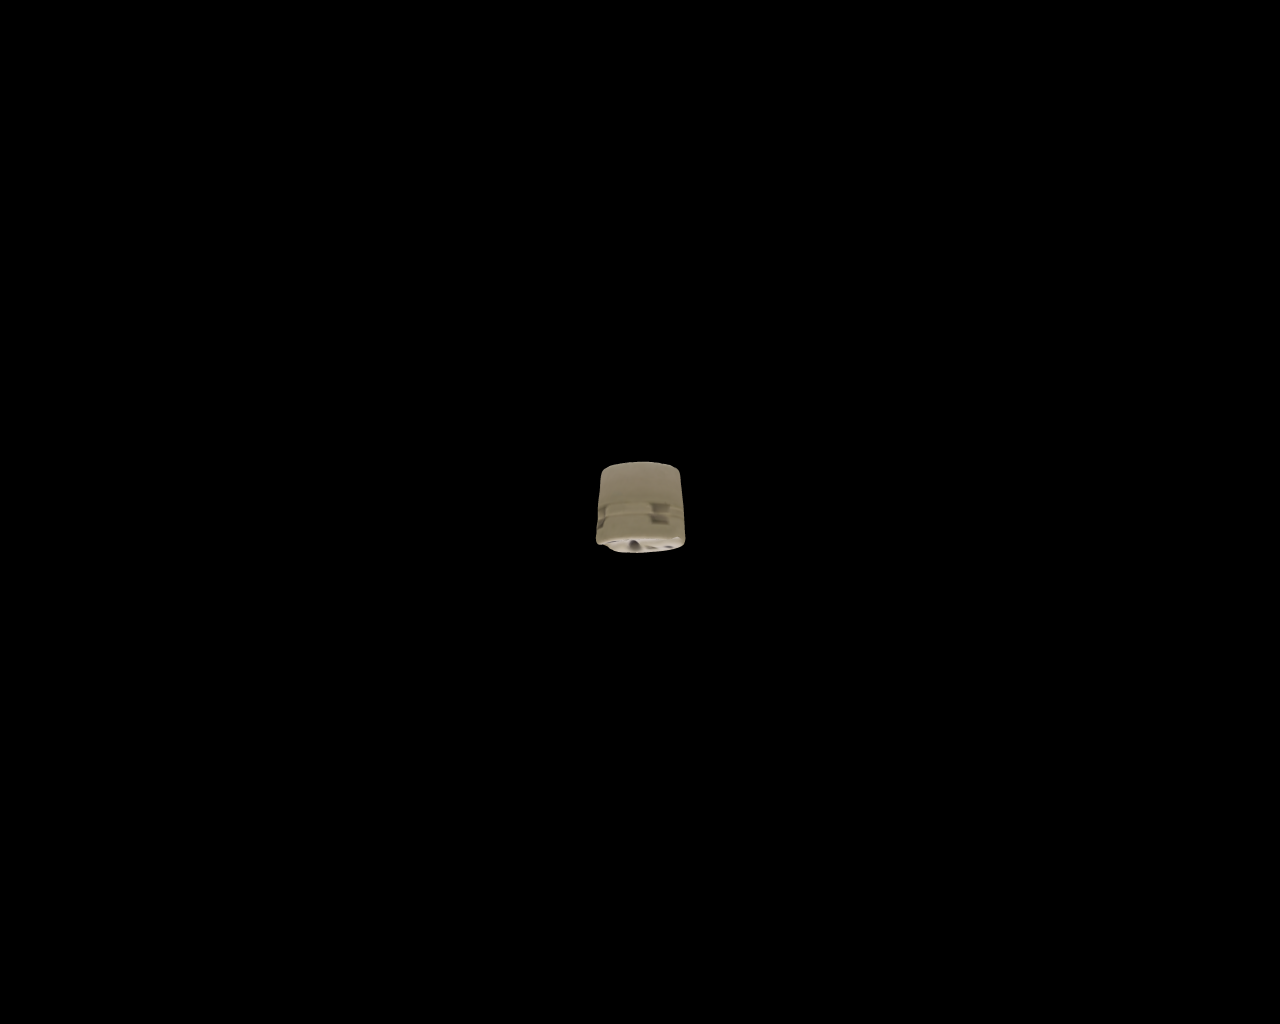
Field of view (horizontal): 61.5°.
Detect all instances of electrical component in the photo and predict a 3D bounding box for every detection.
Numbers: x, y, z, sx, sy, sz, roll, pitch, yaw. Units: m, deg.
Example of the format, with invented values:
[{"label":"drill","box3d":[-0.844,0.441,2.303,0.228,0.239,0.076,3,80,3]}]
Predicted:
[{"label":"electrical component","box3d":[0.001,-0.003,0.650,0.055,0.047,0.055,0,-11,0]}]
